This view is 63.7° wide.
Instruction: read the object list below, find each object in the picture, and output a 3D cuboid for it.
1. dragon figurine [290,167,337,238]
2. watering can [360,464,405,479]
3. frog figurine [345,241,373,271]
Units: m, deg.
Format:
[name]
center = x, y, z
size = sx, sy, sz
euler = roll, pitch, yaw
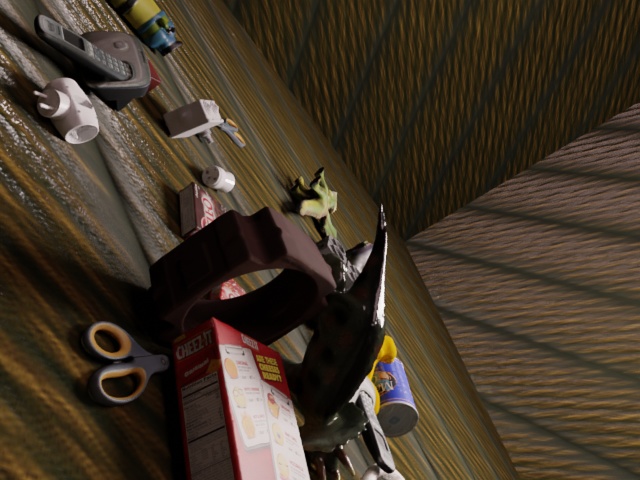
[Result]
[dragon figurine]
center = 0.005, -0.081, 1.605
size = 0.239, 0.121, 0.419
euler = 61, 20, -22
[watering can]
center = 0.112, 0.452, 0.733
size = 0.227, 0.103, 0.346
euler = 59, 12, 16
[frog figurine]
center = 0.156, 0.093, 1.703
size = 0.139, 0.121, 0.159
euler = -32, 100, -45
